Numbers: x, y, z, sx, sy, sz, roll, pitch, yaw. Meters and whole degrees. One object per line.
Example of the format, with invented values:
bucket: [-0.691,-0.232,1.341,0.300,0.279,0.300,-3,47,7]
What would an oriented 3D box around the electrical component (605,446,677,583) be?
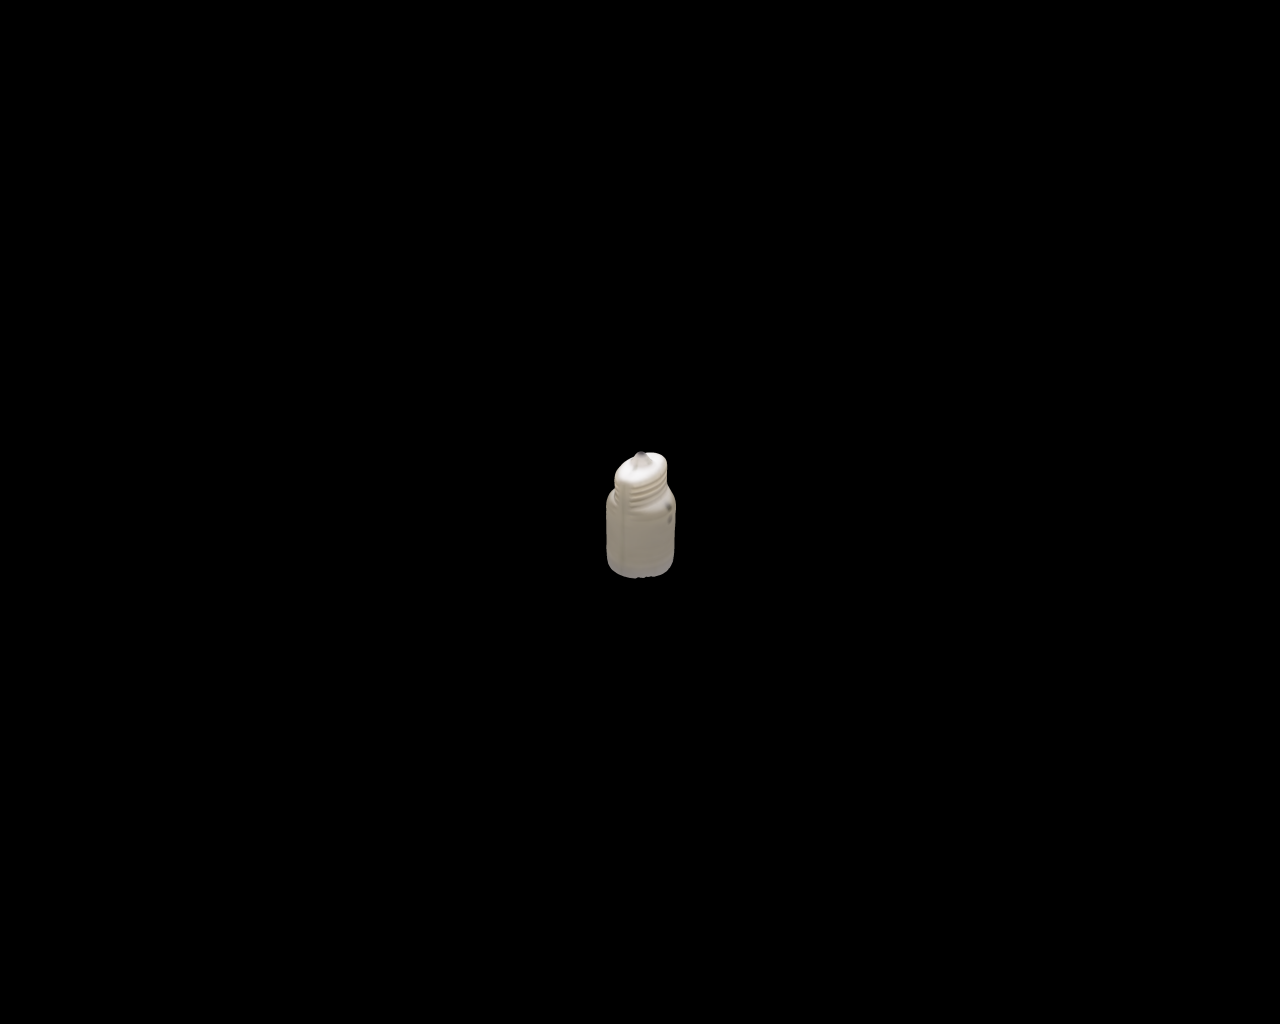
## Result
electrical component: [0.001,-0.003,0.650,0.043,0.080,0.043,0,33,0]
